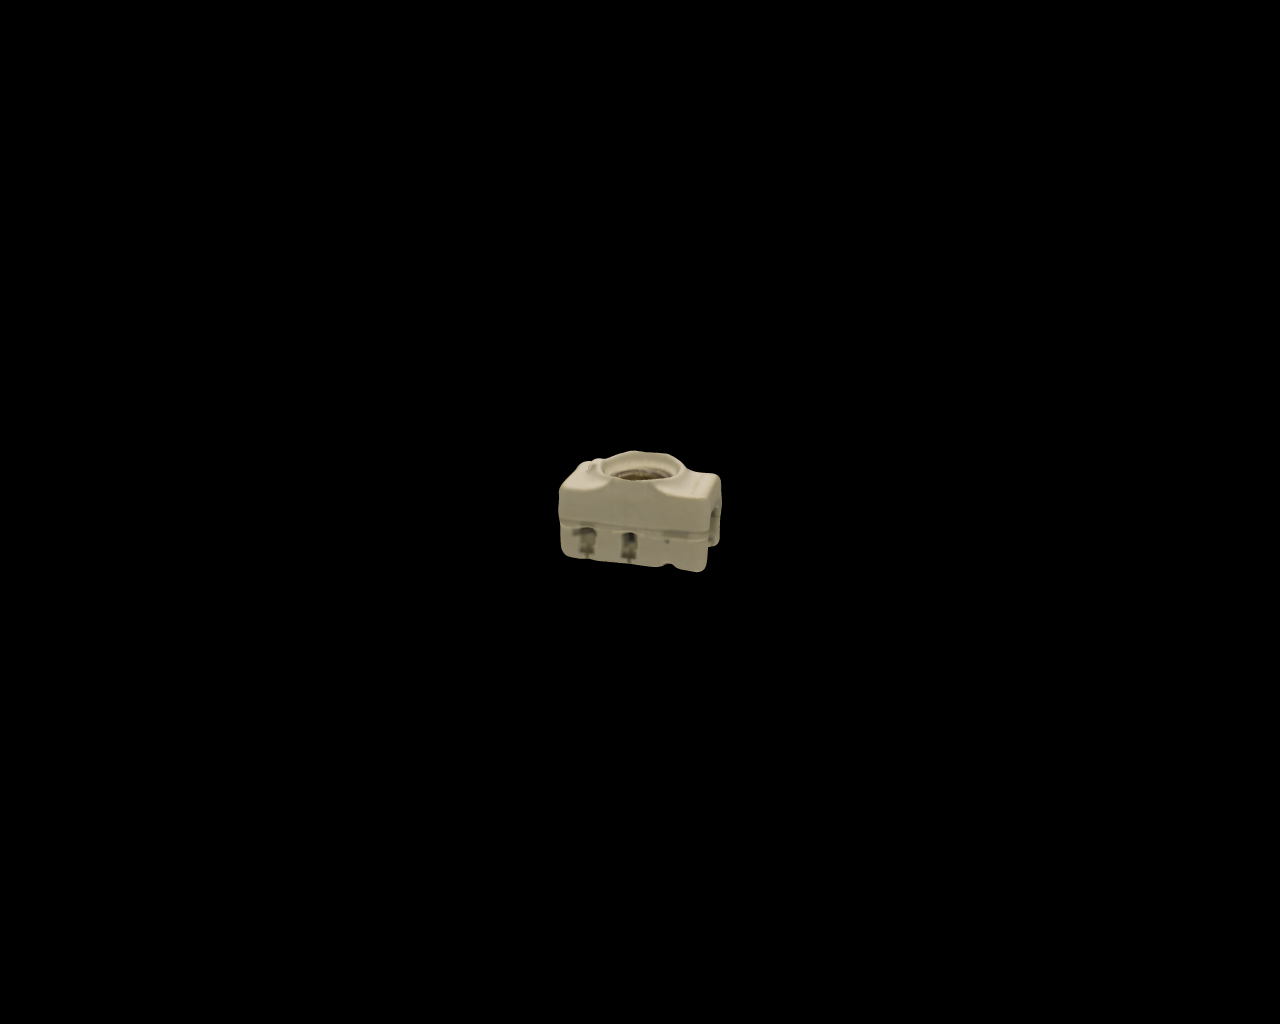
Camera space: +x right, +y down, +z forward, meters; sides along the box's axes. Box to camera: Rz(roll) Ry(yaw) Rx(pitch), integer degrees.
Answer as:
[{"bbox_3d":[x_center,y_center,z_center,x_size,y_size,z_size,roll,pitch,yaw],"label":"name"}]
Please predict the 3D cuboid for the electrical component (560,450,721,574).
[{"bbox_3d":[0.001,-0.003,0.650,0.089,0.055,0.050,6,24,14],"label":"electrical component"}]
